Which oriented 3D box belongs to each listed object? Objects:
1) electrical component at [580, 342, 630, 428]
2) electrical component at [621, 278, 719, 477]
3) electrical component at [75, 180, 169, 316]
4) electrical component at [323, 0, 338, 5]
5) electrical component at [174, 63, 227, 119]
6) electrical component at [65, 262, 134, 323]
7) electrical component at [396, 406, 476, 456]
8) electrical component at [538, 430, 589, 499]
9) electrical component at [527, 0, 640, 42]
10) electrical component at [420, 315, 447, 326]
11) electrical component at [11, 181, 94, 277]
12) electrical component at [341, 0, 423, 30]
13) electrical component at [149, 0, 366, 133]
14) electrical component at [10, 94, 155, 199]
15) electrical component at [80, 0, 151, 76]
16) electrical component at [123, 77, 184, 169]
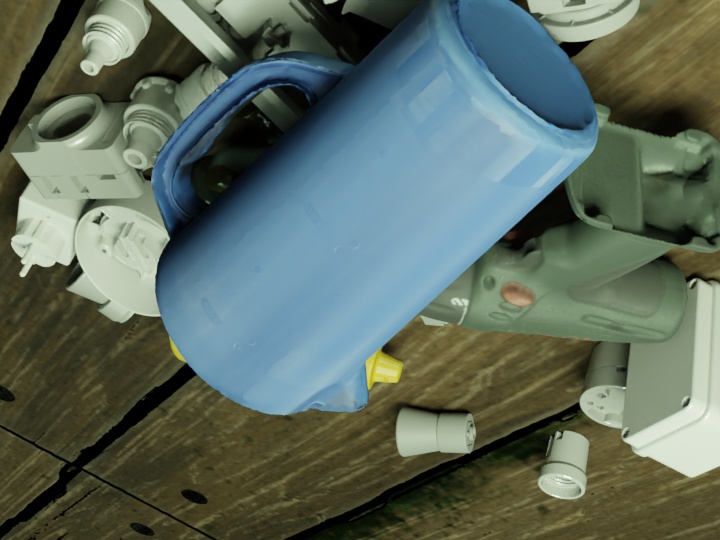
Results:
[{"bbox_3d":[0.196,0.084,0.807,0.055,0.047,0.055,13,143,10],"label":"electrical component"},{"bbox_3d":[0.224,0.071,0.724,0.057,0.113,0.078,27,143,-14],"label":"electrical component"},{"bbox_3d":[-0.168,-0.020,0.831,0.099,0.064,0.099,13,143,10],"label":"electrical component"},{"bbox_3d":[-0.015,-0.192,0.526,0.061,0.096,0.062,-16,159,38],"label":"electrical component"},{"bbox_3d":[-0.092,-0.119,0.696,0.035,0.035,0.061,37,137,-21],"label":"electrical component"},{"bbox_3d":[-0.213,0.013,0.909,0.055,0.045,0.045,38,140,-23],"label":"electrical component"},{"bbox_3d":[0.069,0.143,0.946,0.065,0.044,0.044,-2,138,19],"label":"electrical component"},{"bbox_3d":[0.176,0.166,0.920,0.040,0.046,0.040,13,143,10],"label":"electrical component"},{"bbox_3d":[0.110,-0.153,0.541,0.078,0.058,0.057,-1,135,26],"label":"electrical component"},{"bbox_3d":[0.071,0.014,0.780,0.055,0.048,0.066,3,141,33],"label":"electrical component"},{"bbox_3d":[-0.248,-0.029,0.846,0.047,0.076,0.065,24,143,-5],"label":"electrical component"},{"bbox_3d":[0.025,-0.164,0.580,0.081,0.042,0.063,22,140,-4],"label":"electrical component"},{"bbox_3d":[-0.054,-0.141,0.624,0.063,0.078,0.121,-34,120,23],"label":"electrical component"},{"bbox_3d":[-0.196,-0.088,0.770,0.089,0.050,0.055,1,139,24],"label":"electrical component"},{"bbox_3d":[-0.156,-0.145,0.670,0.035,0.061,0.035,13,143,10],"label":"electrical component"},{"bbox_3d":[-0.139,-0.096,0.724,0.048,0.062,0.048,12,143,10],"label":"electrical component"}]
